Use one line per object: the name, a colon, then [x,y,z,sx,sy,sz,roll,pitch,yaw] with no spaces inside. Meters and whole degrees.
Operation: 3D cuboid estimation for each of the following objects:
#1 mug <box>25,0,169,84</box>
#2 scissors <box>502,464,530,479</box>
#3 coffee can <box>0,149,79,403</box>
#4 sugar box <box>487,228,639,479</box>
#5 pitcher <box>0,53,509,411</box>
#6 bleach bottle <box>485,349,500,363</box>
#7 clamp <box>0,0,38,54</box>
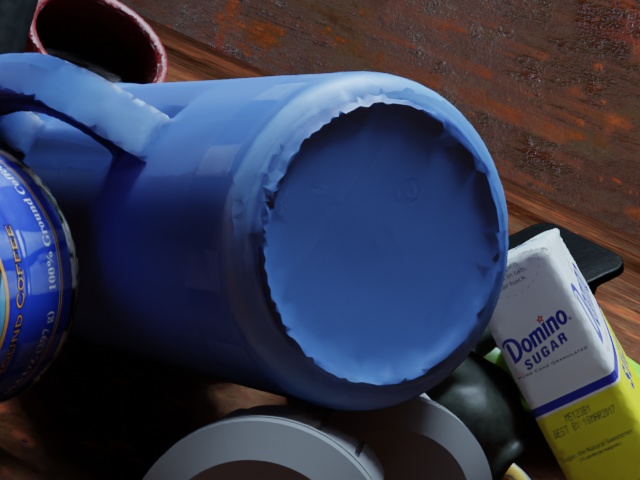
mug: [-0.147,-0.092,0.682,0.117,0.082,0.093,40,40,-2]
scissors: [0.055,0.122,0.471,0.096,0.016,0.201,22,10,13]
coffee can: [-0.157,0.018,0.336,0.103,0.103,0.140,25,11,15]
sugar box: [0.128,0.082,0.476,0.176,0.048,0.093,65,16,2]
pitcher: [-0.047,-0.011,0.427,0.149,0.145,0.243,-10,8,-29]
bleach bottle: [0.015,0.027,0.733,0.250,0.068,0.102,23,18,-6]
clamp: [-0.169,-0.054,0.520,0.039,0.120,0.171,12,55,-1]
